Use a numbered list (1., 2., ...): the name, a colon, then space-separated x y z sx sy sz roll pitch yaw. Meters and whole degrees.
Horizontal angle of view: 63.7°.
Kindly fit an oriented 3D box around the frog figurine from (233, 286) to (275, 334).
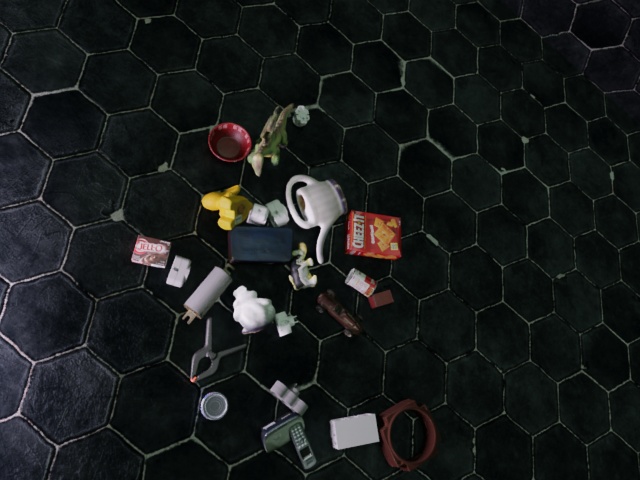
1. frog figurine: -0.229 0.230 1.752 0.137 0.123 0.159 -19 91 -3

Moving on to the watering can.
1. watering can: 0.006 -0.098 1.943 0.226 0.102 0.350 -20 80 -24

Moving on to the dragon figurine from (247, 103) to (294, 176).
1. dragon figurine: -0.168 -0.407 1.920 0.122 0.239 0.417 23 69 -6
